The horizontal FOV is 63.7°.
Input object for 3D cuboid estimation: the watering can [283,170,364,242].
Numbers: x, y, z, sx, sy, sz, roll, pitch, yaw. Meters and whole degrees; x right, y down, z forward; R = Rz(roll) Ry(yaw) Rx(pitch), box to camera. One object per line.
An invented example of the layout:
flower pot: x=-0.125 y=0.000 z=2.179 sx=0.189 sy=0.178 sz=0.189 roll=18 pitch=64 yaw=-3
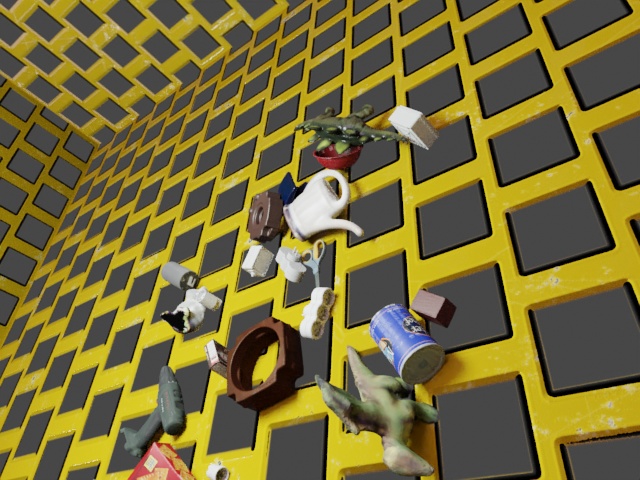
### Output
watering can: x=0.005 y=-0.076 z=1.510 sx=0.222 sy=0.102 sz=0.356 roll=-38 pitch=38 yaw=15

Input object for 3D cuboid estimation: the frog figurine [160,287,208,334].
frog figurine: x=-0.420 y=0.231 z=1.692 sx=0.135 sy=0.122 sz=0.162 roll=-38 pitch=2 yaw=29

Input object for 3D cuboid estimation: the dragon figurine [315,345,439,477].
dragon figurine: x=0.089 y=0.304 z=0.991 sx=0.122 sy=0.240 sz=0.416 roll=-54 pitch=39 yaw=3
